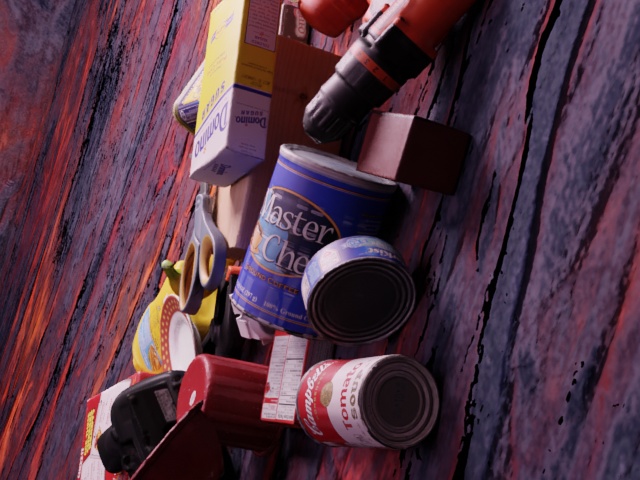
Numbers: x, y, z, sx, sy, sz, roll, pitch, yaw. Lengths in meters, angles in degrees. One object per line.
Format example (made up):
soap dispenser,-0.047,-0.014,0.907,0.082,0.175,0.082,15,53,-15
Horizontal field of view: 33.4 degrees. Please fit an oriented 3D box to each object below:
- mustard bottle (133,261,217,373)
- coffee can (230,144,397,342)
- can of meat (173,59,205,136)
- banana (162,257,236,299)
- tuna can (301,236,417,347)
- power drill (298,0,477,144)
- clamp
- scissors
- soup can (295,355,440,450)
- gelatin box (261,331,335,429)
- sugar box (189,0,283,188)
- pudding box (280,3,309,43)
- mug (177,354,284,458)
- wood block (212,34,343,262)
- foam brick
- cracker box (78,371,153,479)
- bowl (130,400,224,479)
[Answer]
mustard bottle,-0.179,0.112,1.273,0.192,0.058,0.096,-50,49,44
coffee can,-0.006,0.001,0.901,0.103,0.102,0.140,43,116,64
can of meat,-0.099,-0.161,1.134,0.102,0.057,0.084,-58,23,-17
banana,-0.112,0.014,1.137,0.197,0.037,0.070,-52,-24,-57
tuna can,0.029,0.039,0.822,0.086,0.086,0.034,-62,25,28
power drill,0.039,-0.182,0.914,0.184,0.057,0.188,-44,33,12
clamp,-0.099,0.095,1.118,0.120,0.039,0.171,-127,47,-56
scissors,-0.104,-0.029,1.014,0.096,0.016,0.202,-15,65,61
soup can,0.034,0.120,0.788,0.102,0.068,0.068,-17,61,62
gelatin box,-0.019,0.123,0.951,0.073,0.030,0.089,-14,65,62
sugar box,-0.078,-0.146,0.990,0.093,0.048,0.176,-28,51,59
pudding box,-0.050,-0.194,1.191,0.090,0.039,0.113,-29,50,59
mug,-0.090,0.155,1.024,0.117,0.081,0.093,-1,76,66
wood block,-0.039,-0.080,1.036,0.090,0.090,0.206,-9,68,64
foam brick,0.072,-0.068,0.832,0.078,0.053,0.051,25,99,67
cracker box,-0.232,0.260,1.290,0.214,0.072,0.164,-33,49,58
bowl,-0.130,0.215,0.904,0.162,0.055,0.162,-53,-4,-5
